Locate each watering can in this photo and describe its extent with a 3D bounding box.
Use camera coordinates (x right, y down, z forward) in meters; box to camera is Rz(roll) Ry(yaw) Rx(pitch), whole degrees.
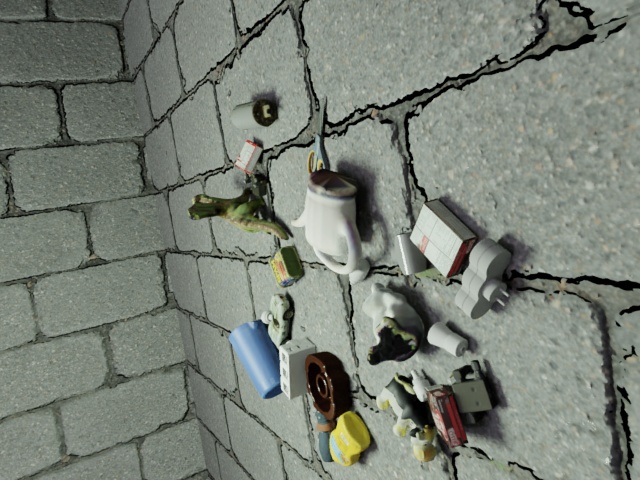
[{"bbox_3d":[0.004,-0.060,1.199,0.352,0.104,0.220,-139,47,-55],"label":"watering can"}]

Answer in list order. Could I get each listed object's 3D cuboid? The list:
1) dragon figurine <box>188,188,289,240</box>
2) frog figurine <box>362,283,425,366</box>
[{"bbox_3d":[-0.279,-0.071,1.573,0.415,0.243,0.120,34,125,55],"label":"dragon figurine"},{"bbox_3d":[0.148,0.163,1.051,0.163,0.122,0.135,-79,-16,-62],"label":"frog figurine"}]
